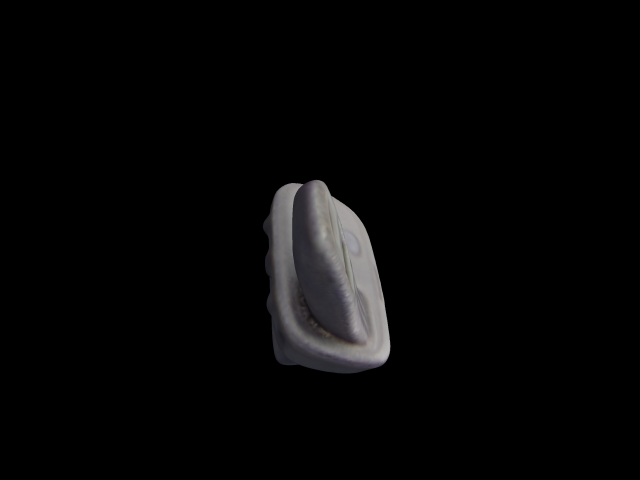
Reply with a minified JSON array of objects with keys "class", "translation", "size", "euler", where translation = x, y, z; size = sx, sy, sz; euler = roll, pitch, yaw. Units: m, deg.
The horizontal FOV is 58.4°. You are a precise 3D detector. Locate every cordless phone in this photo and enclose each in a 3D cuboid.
[{"class":"cordless phone","translation":[0.004,0.001,0.400],"size":[0.094,0.185,0.147],"euler":[-8,56,-5]}]
